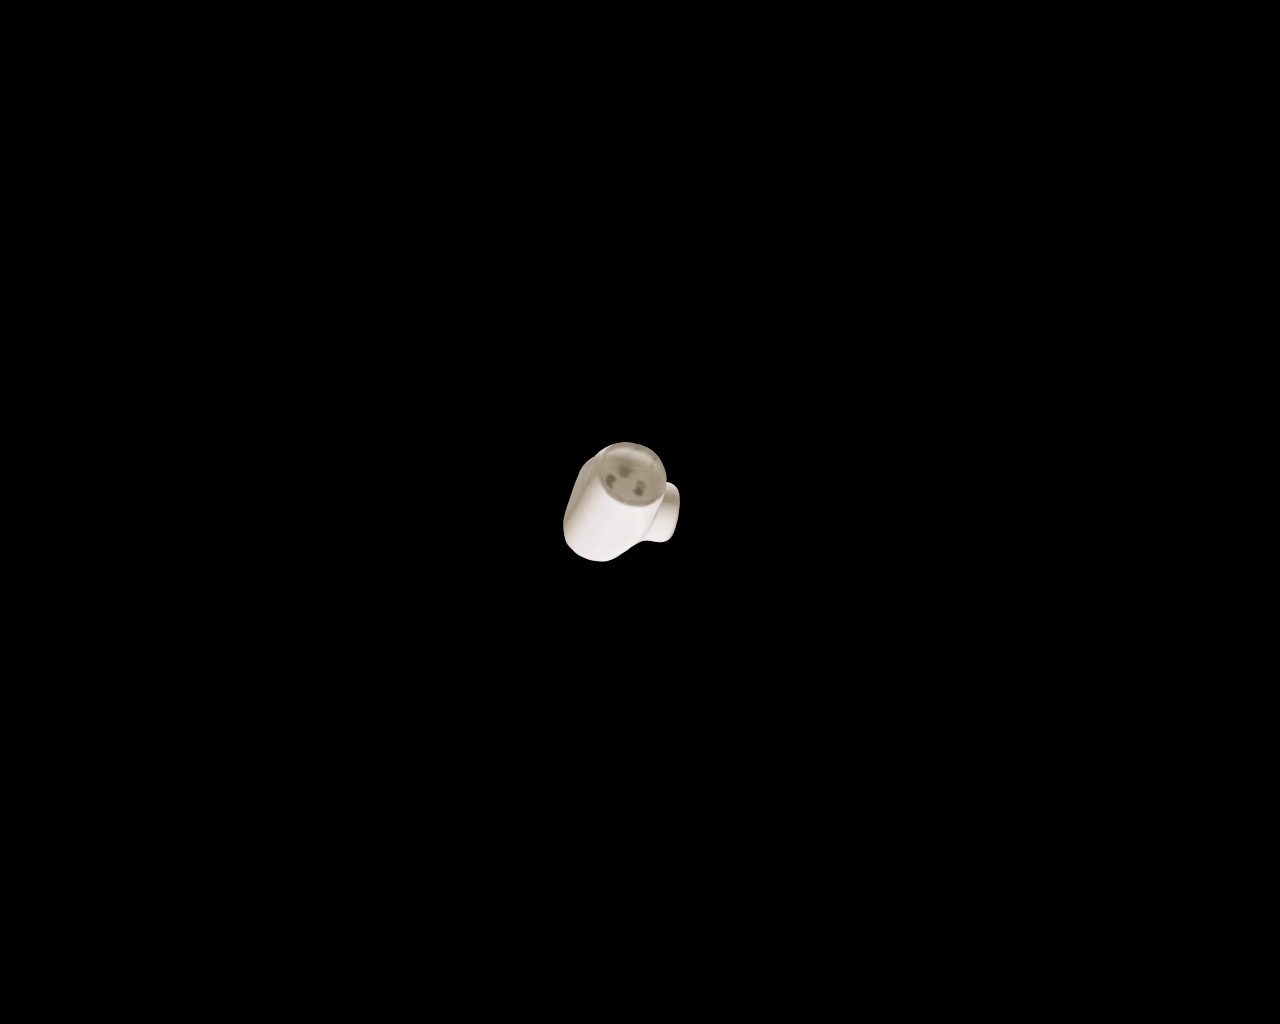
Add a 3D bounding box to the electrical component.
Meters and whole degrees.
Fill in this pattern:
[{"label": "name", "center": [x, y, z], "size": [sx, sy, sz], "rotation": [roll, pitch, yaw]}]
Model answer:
[{"label": "electrical component", "center": [0.001, -0.003, 0.650], "size": [0.079, 0.044, 0.077], "rotation": [9, -30, -17]}]
